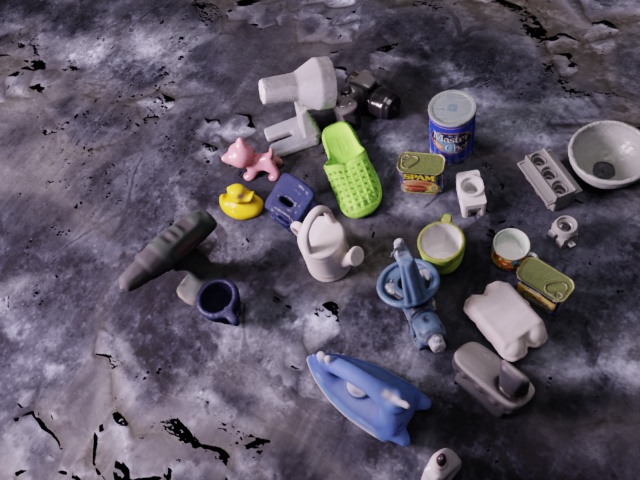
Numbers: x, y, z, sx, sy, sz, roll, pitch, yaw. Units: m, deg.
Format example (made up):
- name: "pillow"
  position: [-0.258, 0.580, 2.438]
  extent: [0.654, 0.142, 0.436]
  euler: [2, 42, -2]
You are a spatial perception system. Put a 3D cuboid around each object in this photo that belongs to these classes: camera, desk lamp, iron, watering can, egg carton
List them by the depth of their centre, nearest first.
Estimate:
- name: "iron"
  position: [0.067, 0.260, 1.042]
  extent: [0.257, 0.142, 0.119]
  euler: [26, 69, 24]
- name: "egg carton"
  position: [0.351, 0.152, 1.086]
  extent: [0.107, 0.069, 0.150]
  euler: [-32, 59, -7]
- name: "watering can"
  position: [0.012, 0.002, 1.171]
  extent: [0.172, 0.194, 0.101]
  euler: [7, 62, 16]
- name: "desk lamp"
  position: [-0.051, -0.318, 1.358]
  extent: [0.203, 0.214, 0.117]
  euler: [-21, 58, 0]
- name: "camera"
  position: [0.117, -0.343, 1.403]
  extent: [0.136, 0.101, 0.143]
  euler: [32, 71, 26]

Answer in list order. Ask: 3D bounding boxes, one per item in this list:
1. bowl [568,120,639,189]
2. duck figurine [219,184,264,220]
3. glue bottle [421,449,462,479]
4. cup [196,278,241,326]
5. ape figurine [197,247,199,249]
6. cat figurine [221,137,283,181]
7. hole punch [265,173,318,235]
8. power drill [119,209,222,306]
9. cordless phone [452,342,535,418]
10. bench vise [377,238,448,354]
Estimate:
- name: "bowl"
  position: [0.608, -0.167, 1.213]
  extent: [0.167, 0.075, 0.167]
  euler: [-5, 60, 9]
- name: "duck figurine"
  position: [-0.191, -0.099, 1.336]
  extent: [0.104, 0.086, 0.077]
  euler: [8, 62, 16]
- name: "glue bottle"
  position: [0.197, 0.370, 0.933]
  extent: [0.078, 0.173, 0.037]
  euler: [-44, 61, -13]
- name: "cup"
  position: [-0.193, 0.146, 1.191]
  extent: [0.092, 0.095, 0.117]
  euler: [-39, 60, -11]
- name: "ape figurine"
  position: [-0.322, 0.015, 1.295]
  extent: [0.077, 0.092, 0.076]
  euler: [18, 66, 21]
- name: "cat figurine"
  position: [-0.164, -0.198, 1.369]
  extent: [0.127, 0.118, 0.067]
  euler: [-2, 60, 11]
- name: "hole punch"
  position: [-0.064, -0.081, 1.296]
  extent: [0.108, 0.091, 0.101]
  euler: [35, 73, 27]
- name: "power drill"
  position: [-0.291, 0.053, 1.198]
  extent: [0.075, 0.209, 0.230]
  euler: [29, 70, 25]
- name: "cordless phone"
  position: [0.301, 0.222, 0.989]
  extent: [0.147, 0.185, 0.094]
  euler: [36, 73, 27]
- name: "bench vise"
  position: [0.187, 0.096, 1.065]
  extent: [0.121, 0.220, 0.207]
  euler: [-37, 60, -10]
